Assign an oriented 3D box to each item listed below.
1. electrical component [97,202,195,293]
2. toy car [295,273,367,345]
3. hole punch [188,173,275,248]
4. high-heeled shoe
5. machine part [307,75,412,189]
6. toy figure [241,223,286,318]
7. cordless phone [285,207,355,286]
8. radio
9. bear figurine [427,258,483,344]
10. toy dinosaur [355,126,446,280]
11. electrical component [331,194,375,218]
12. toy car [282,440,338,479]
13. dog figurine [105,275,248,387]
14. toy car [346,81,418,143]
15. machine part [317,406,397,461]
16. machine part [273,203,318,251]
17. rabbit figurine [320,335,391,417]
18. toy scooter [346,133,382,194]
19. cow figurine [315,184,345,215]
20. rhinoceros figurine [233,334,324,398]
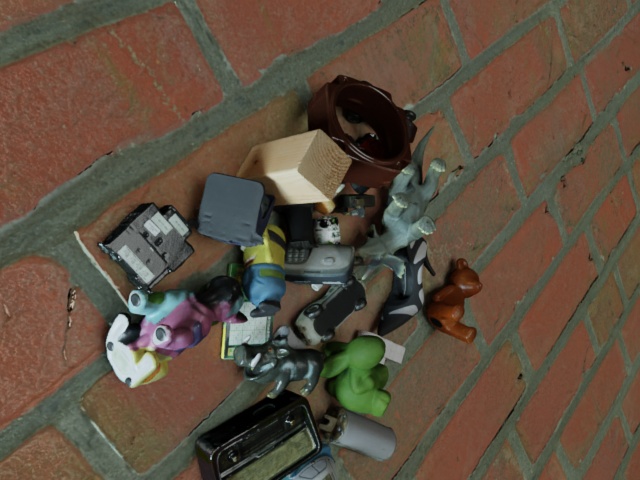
[{"bbox_3d":[-0.278,0.005,0.891,0.134,0.058,0.114,-48,120,-28],"label":"electrical component"},{"bbox_3d":[0.030,0.143,1.131,0.202,0.056,0.073,-38,106,-39],"label":"toy car"},{"bbox_3d":[-0.147,-0.049,0.951,0.092,0.142,0.115,33,72,-81],"label":"hole punch"},{"bbox_3d":[0.180,0.093,1.247,0.145,0.086,0.249,50,63,-14],"label":"high-heeled shoe"},{"bbox_3d":[0.081,-0.215,1.069,0.201,0.087,0.201,10,63,-28],"label":"machine part"},{"bbox_3d":[-0.102,0.053,0.992,0.089,0.082,0.180,35,39,-54],"label":"toy figure"},{"bbox_3d":[-0.002,-0.003,1.064,0.088,0.147,0.184,44,48,-70],"label":"cordless phone"},{"bbox_3d":[-0.113,0.388,1.014,0.229,0.073,0.131,-21,104,-37],"label":"radio"},{"bbox_3d":[0.362,0.146,1.355,0.196,0.132,0.120,-43,118,-23],"label":"bear figurine"},{"bbox_3d":[0.190,-0.070,1.216,0.131,0.192,0.405,31,53,-2],"label":"toy dinosaur"},{"bbox_3d":[0.072,-0.074,1.144,0.078,0.102,0.045,-3,99,-30],"label":"electrical component"},{"bbox_3d":[-0.019,0.481,1.072,0.161,0.103,0.109,-21,105,-34],"label":"toy car"},{"bbox_3d":[-0.224,0.141,0.904,0.191,0.109,0.219,-54,157,22],"label":"dog figurine"},{"bbox_3d":[0.140,-0.279,1.220,0.202,0.053,0.089,22,79,-32],"label":"toy car"},{"bbox_3d":[0.088,0.422,1.171,0.243,0.079,0.079,33,71,-33],"label":"machine part"},{"bbox_3d":[-0.044,-0.041,1.039,0.084,0.039,0.139,-14,60,-3],"label":"machine part"},{"bbox_3d":[0.081,0.259,1.124,0.121,0.159,0.170,-67,167,-58],"label":"rabbit figurine"},{"bbox_3d":[0.093,-0.185,1.170,0.135,0.075,0.184,49,45,2],"label":"toy scooter"},{"bbox_3d":[0.002,-0.141,1.106,0.098,0.068,0.167,-34,110,-38],"label":"cow figurine"},{"bbox_3d":[-0.075,0.234,1.013,0.190,0.073,0.112,15,114,-32],"label":"rhinoceros figurine"}]
